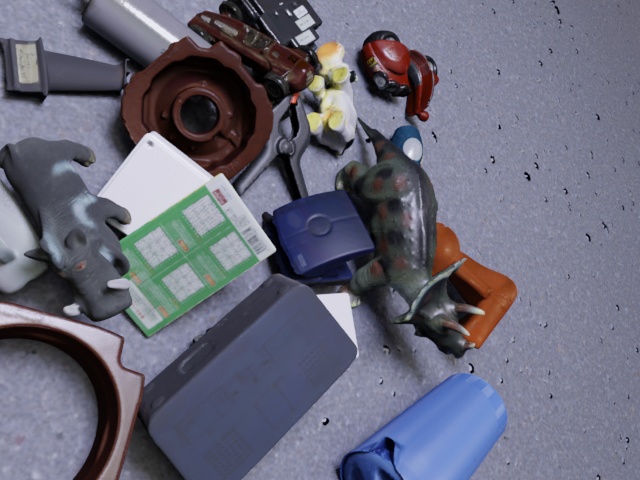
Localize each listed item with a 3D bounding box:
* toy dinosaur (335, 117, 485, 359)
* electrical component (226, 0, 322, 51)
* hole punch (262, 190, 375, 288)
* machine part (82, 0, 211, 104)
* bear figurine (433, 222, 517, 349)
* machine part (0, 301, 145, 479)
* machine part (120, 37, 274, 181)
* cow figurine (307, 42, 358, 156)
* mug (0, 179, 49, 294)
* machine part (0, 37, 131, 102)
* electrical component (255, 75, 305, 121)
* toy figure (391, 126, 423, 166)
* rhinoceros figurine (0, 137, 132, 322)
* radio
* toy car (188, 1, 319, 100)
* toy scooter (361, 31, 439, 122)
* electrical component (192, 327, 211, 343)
[{"bbox_3d":[0.115,-0.029,0.766,0.131,0.192,0.404,2,74,-37],"label":"toy dinosaur"},{"bbox_3d":[-0.064,-0.335,0.830,0.115,0.058,0.134,-42,100,-35],"label":"electrical component"},{"bbox_3d":[-0.001,-0.002,0.720,0.116,0.092,0.142,-4,57,-36],"label":"hole punch"},{"bbox_3d":[-0.208,-0.254,0.689,0.243,0.079,0.079,35,57,-21],"label":"machine part"},{"bbox_3d":[0.210,0.061,0.865,0.196,0.120,0.132,35,98,9],"label":"bear figurine"},{"bbox_3d":[-0.281,0.168,0.488,0.201,0.087,0.201,22,62,-26],"label":"machine part"},{"bbox_3d":[-0.149,-0.154,0.662,0.179,0.056,0.179,-4,104,-16],"label":"machine part"},{"bbox_3d":[0.027,-0.222,0.843,0.098,0.068,0.167,40,50,-59],"label":"cow figurine"},{"bbox_3d":[-0.312,-0.002,0.516,0.081,0.110,0.107,-45,113,-28],"label":"mug"},{"bbox_3d":[-0.296,-0.199,0.634,0.139,0.039,0.084,-8,71,-35],"label":"machine part"},{"bbox_3d":[-0.059,-0.225,0.803,0.078,0.045,0.102,-13,82,-36],"label":"electrical component"},{"bbox_3d":[0.141,-0.117,0.901,0.064,0.057,0.154,4,69,7],"label":"toy figure"},{"bbox_3d":[-0.240,-0.013,0.527,0.073,0.112,0.190,-26,93,4],"label":"rhinoceros figurine"},{"bbox_3d":[-0.078,0.152,0.590,0.229,0.073,0.131,-42,115,-21],"label":"radio"},{"bbox_3d":[-0.096,-0.271,0.748,0.202,0.053,0.089,35,63,11],"label":"toy car"},{"bbox_3d":[0.149,-0.282,0.953,0.184,0.075,0.135,10,70,-37],"label":"toy scooter"},{"bbox_3d":[-0.104,0.106,0.646,0.094,0.063,0.021,-18,85,-37],"label":"electrical component"}]
